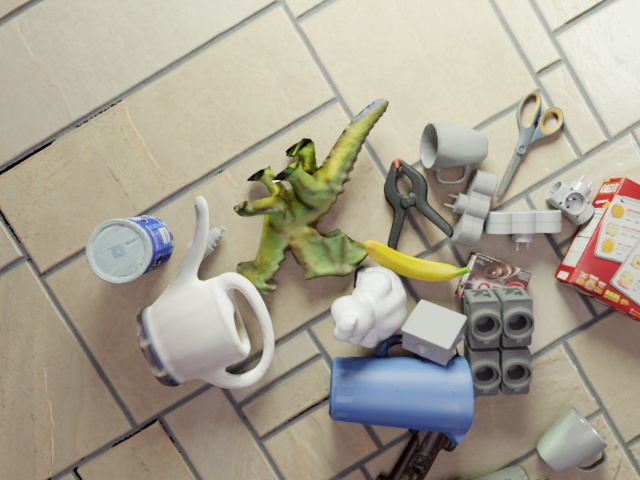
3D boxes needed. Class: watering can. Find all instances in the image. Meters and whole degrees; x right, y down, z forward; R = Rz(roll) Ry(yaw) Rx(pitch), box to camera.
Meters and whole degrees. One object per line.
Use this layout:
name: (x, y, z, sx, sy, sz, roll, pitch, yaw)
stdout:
watering can: (-0.217, 0.116, 0.893, 0.224, 0.105, 0.345, -22, 100, 0)

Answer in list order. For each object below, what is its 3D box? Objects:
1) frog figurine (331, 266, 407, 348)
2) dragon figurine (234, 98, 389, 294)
frog figurine: (0.086, 0.118, 0.875, 0.123, 0.160, 0.136, 20, 100, 11)
dragon figurine: (0.003, -0.046, 0.920, 0.410, 0.124, 0.239, -33, 111, 2)
